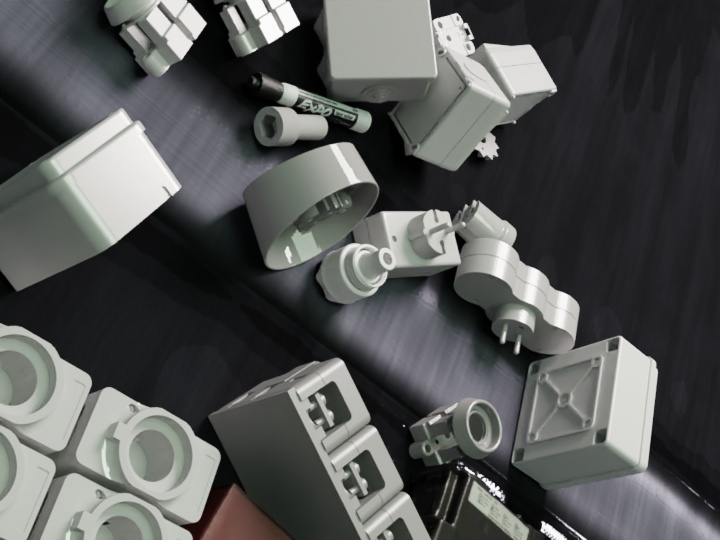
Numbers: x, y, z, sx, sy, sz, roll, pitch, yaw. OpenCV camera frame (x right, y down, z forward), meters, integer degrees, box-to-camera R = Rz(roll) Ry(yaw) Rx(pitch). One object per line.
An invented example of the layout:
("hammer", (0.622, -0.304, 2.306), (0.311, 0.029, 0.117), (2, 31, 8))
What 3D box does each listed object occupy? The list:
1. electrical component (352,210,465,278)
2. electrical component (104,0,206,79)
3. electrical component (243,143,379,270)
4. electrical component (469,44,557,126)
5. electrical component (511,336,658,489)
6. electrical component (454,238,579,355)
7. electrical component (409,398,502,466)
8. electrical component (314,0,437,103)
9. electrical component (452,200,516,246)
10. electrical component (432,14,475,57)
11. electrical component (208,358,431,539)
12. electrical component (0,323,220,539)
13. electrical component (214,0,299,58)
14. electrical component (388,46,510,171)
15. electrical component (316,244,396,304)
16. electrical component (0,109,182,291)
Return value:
("electrical component", (0.051, -0.026, 0.875), (0.083, 0.076, 0.047), (-3, 76, -45))
("electrical component", (-0.148, -0.178, 0.766), (0.055, 0.048, 0.066), (49, 46, -29))
("electrical component", (-0.035, -0.049, 0.788), (0.099, 0.099, 0.064), (-18, 80, -46))
("electrical component", (0.127, -0.174, 1.011), (0.096, 0.062, 0.061), (-17, 76, -48))
("electrical component", (0.194, 0.125, 0.930), (0.056, 0.109, 0.108), (36, 52, -26))
("electrical component", (0.137, 0.039, 0.949), (0.138, 0.052, 0.073), (37, 52, -29))
("electrical component", (0.079, 0.128, 0.855), (0.066, 0.055, 0.048), (-25, 92, -46))
("electrical component", (0.013, -0.188, 0.896), (0.100, 0.048, 0.099), (-2, 72, -8))
("electrical component", (0.110, -0.035, 0.963), (0.046, 0.040, 0.040), (39, 50, -20))
("electrical component", (0.064, -0.197, 0.964), (0.081, 0.064, 0.042), (-29, 96, -46))
("electrical component", (-0.023, 0.143, 0.726), (0.062, 0.089, 0.150), (-30, 96, -46))
("electrical component", (-0.177, 0.112, 0.611), (0.186, 0.060, 0.105), (36, 52, -29))
("electrical component", (-0.084, -0.204, 0.837), (0.066, 0.048, 0.055), (-45, 114, -44))
("electrical component", (0.075, -0.133, 0.933), (0.061, 0.096, 0.061), (17, 34, -39))
("electrical component", (0.000, 0.000, 0.825), (0.043, 0.062, 0.043), (18, 62, -39))
("electrical component", (-0.173, -0.041, 0.638), (0.057, 0.113, 0.078), (56, 45, -16))
